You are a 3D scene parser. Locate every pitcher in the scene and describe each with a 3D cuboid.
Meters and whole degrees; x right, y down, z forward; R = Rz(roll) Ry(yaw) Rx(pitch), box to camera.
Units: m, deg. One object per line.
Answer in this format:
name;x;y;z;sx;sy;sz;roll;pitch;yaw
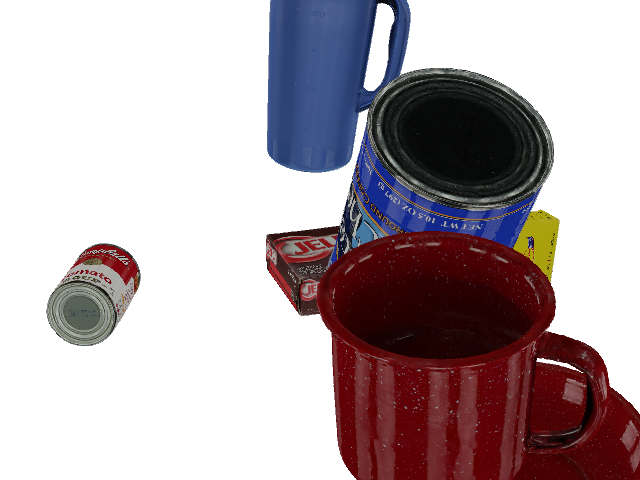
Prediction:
pitcher;0.007;-0.209;1.290;0.144;0.243;0.149;-9;30;-27

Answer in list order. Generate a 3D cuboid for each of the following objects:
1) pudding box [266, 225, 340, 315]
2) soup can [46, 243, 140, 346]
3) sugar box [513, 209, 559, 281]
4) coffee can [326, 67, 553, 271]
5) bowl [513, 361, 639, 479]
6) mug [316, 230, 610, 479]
pudding box;0.021;0.020;0.865;0.113;0.039;0.090;-5;25;-19
soup can;-0.219;0.052;1.035;0.068;0.068;0.102;0;20;4
sugar box;0.195;0.016;1.268;0.176;0.093;0.048;-5;20;-24
coffee can;0.064;-0.014;0.620;0.102;0.103;0.140;0;-38;-11
bowl;0.153;0.159;0.766;0.162;0.055;0.162;-1;36;0
mug;0.058;0.056;0.434;0.117;0.081;0.093;8;33;17
